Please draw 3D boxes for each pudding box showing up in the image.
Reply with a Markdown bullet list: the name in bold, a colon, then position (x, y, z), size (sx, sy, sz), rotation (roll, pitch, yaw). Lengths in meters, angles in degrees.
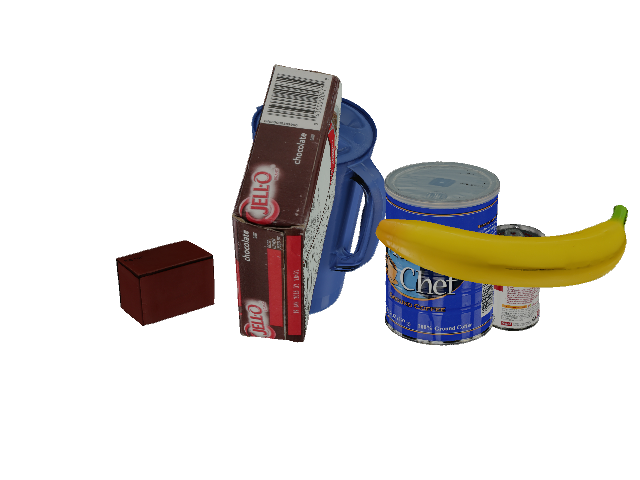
- **pudding box**: position (-0.016, -0.019, 0.544), size (0.039, 0.113, 0.090), rotation (9, -41, 6)

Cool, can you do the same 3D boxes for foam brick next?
- **foam brick**: position (-0.145, 0.038, 1.002), size (0.078, 0.051, 0.053), rotation (-16, 26, -30)

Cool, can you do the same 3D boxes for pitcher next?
- **pitcher**: position (-0.009, -0.029, 1.189), size (0.145, 0.243, 0.149), rotation (4, 41, -3)

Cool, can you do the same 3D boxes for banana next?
- **banana**: position (0.141, 0.007, 0.776), size (0.197, 0.037, 0.069), rotation (-2, 30, -11)

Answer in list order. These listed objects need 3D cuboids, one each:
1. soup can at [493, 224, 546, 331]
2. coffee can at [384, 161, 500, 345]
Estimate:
- **soup can**: position (0.216, 0.042, 1.197), size (0.068, 0.102, 0.068), rotation (-1, 29, 0)
- **coffee can**: position (0.110, 0.010, 0.978), size (0.103, 0.140, 0.103), rotation (-1, 24, 0)
